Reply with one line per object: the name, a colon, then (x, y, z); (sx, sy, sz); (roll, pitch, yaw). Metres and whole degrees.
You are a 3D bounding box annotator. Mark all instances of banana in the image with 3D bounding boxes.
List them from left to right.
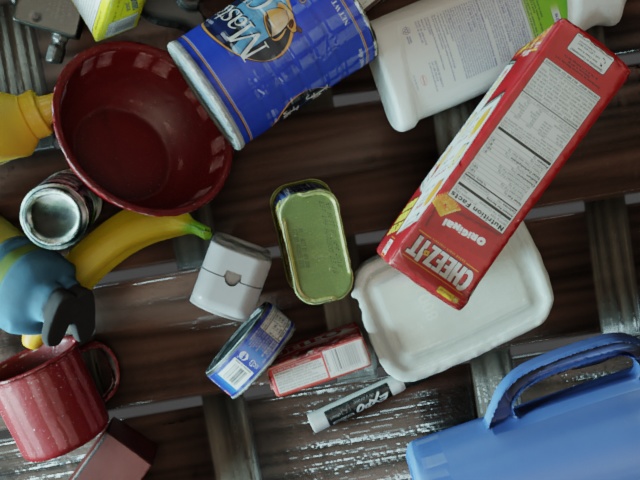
banana: (-0.187, 0.019, 0.931); (0.198, 0.070, 0.037); (-34, 135, 10)

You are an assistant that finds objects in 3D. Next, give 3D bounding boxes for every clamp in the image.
clamp: (-0.099, -0.217, 0.920); (0.171, 0.039, 0.120); (39, 86, -13)

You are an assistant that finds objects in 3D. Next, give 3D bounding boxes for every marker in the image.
marker: (0.046, 0.143, 0.976); (0.121, 0.020, 0.020); (-25, 97, 0)

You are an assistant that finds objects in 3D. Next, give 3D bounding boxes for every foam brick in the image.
foam brick: (-0.189, 0.208, 0.956); (0.051, 0.053, 0.078); (35, 95, -6)

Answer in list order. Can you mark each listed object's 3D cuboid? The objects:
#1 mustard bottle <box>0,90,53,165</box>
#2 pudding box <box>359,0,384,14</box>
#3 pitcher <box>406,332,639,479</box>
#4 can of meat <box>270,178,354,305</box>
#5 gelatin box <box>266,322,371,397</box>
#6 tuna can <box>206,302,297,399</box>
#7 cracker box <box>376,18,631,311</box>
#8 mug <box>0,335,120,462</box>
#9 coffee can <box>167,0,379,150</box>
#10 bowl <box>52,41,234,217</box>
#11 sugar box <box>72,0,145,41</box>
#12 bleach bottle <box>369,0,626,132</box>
mustard bottle: (-0.301, -0.077, 0.895); (0.191, 0.096, 0.058); (-25, 106, 0)
pudding box: (0.028, -0.257, 0.921); (0.090, 0.039, 0.113); (-39, 95, 1)
pitcher: (0.201, 0.189, 0.937); (0.243, 0.145, 0.149); (-16, 63, 2)
can of meat: (-0.006, 0.001, 0.925); (0.057, 0.084, 0.102); (-13, 98, -4)
gelatin box: (-0.003, 0.104, 0.942); (0.089, 0.073, 0.030); (-19, 96, 0)
tuna can: (-0.061, 0.095, 0.932); (0.033, 0.086, 0.086); (41, 93, -6)
cracker box: (0.135, -0.055, 0.825); (0.072, 0.164, 0.214); (35, 93, -2)
mug: (-0.227, 0.134, 0.935); (0.117, 0.093, 0.081); (-31, 105, -35)
coffee can: (-0.038, -0.154, 0.870); (0.140, 0.103, 0.103); (-35, 97, -6)
bowl: (-0.156, -0.084, 0.899); (0.161, 0.055, 0.162); (15, 60, -28)
sugar box: (-0.202, -0.258, 0.867); (0.048, 0.093, 0.176); (-27, 87, -22)
bleach bottle: (0.168, -0.183, 0.925); (0.250, 0.068, 0.102); (-20, 101, -3)
